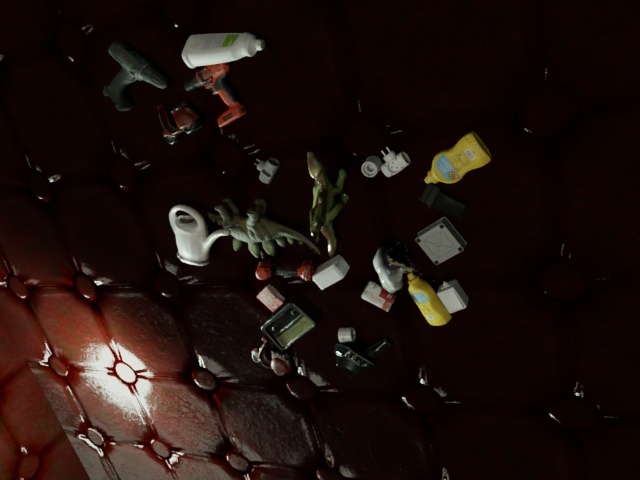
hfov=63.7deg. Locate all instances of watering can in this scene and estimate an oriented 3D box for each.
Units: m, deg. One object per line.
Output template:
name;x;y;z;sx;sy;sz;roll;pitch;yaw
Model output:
watering can;-0.440;-0.003;1.877;0.350;0.105;0.220;23;125;36

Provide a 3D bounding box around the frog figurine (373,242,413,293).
frog figurine;0.216;0.098;1.640;0.140;0.123;0.156;58;141;28

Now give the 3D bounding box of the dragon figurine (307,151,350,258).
dragon figurine;0.005;-0.079;1.572;0.122;0.247;0.403;3;115;18
